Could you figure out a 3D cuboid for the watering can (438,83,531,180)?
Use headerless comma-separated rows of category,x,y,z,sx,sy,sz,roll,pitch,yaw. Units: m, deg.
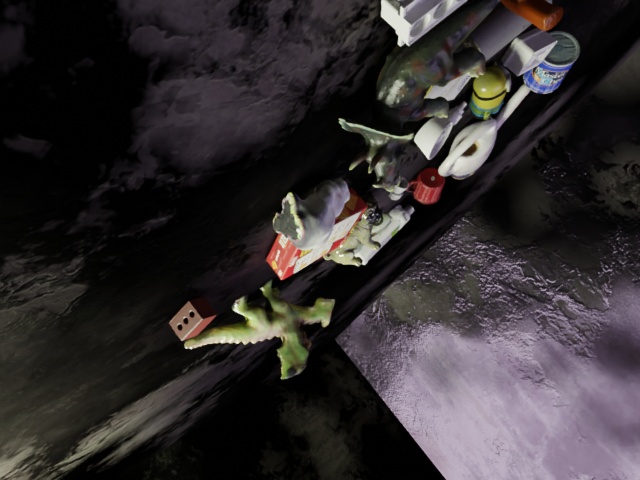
watering can,0.478,-0.301,1.519,0.348,0.105,0.222,-42,166,-3

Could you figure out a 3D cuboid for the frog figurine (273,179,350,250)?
frog figurine,0.003,-0.052,1.032,0.161,0.125,0.134,-16,134,-32

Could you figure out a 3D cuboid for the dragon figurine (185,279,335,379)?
dragon figurine,-0.124,0.251,1.358,0.416,0.244,0.120,-33,167,-33
